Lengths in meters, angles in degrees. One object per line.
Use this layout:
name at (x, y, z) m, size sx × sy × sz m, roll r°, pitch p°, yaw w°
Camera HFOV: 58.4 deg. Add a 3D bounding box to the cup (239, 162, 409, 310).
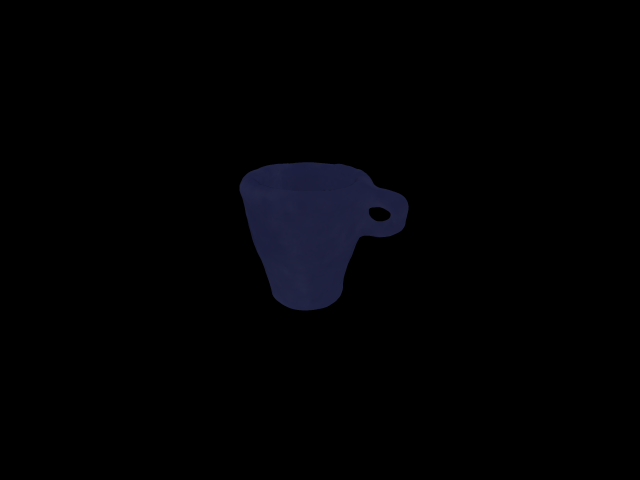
cup at (0.004, 0.001, 0.400) m, size 0.117 × 0.095 × 0.092 m, roll 9°, pitch 24°, yaw 23°
